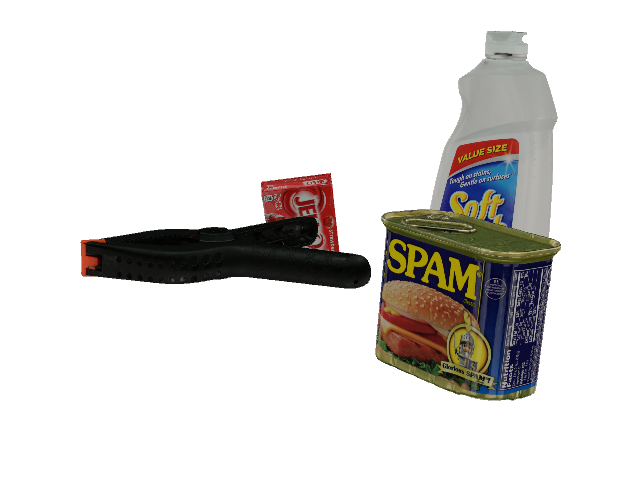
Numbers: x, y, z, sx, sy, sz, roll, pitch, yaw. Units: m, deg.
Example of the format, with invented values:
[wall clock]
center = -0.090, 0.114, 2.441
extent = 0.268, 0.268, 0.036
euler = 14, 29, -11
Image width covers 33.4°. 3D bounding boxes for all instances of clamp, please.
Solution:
[clamp]
center = -0.072, 0.012, 0.809
extent = 0.209, 0.036, 0.165
euler = -3, 12, -21

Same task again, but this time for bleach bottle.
[bleach bottle]
center = 0.124, -0.031, 0.809
extent = 0.103, 0.251, 0.067
euler = 12, 16, 36

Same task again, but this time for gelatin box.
[gelatin box]
center = -0.020, -0.021, 1.097
extent = 0.073, 0.089, 0.030
euler = -6, 29, -1

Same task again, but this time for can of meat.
[can of meat]
center = 0.077, 0.034, 0.591
extent = 0.057, 0.084, 0.102
euler = -6, 17, -39
